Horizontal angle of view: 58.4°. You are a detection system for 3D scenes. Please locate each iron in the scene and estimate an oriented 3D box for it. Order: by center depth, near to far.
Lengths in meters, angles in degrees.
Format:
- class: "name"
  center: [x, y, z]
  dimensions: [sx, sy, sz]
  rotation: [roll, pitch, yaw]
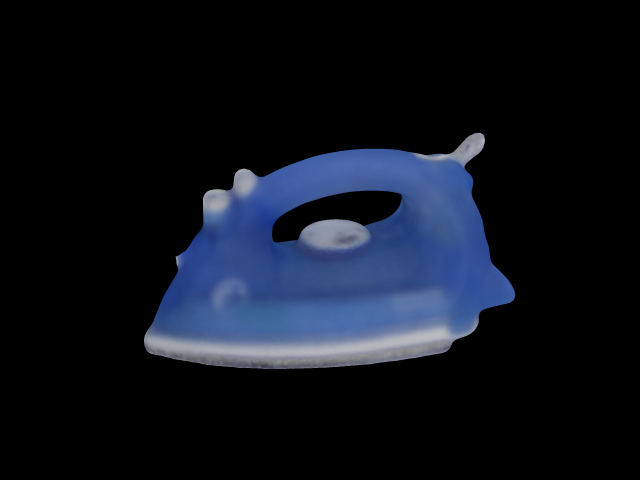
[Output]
- class: "iron"
  center: [0.004, 0.001, 0.400]
  dimensions: [0.259, 0.141, 0.118]
  rotation: [-6, 24, -14]
